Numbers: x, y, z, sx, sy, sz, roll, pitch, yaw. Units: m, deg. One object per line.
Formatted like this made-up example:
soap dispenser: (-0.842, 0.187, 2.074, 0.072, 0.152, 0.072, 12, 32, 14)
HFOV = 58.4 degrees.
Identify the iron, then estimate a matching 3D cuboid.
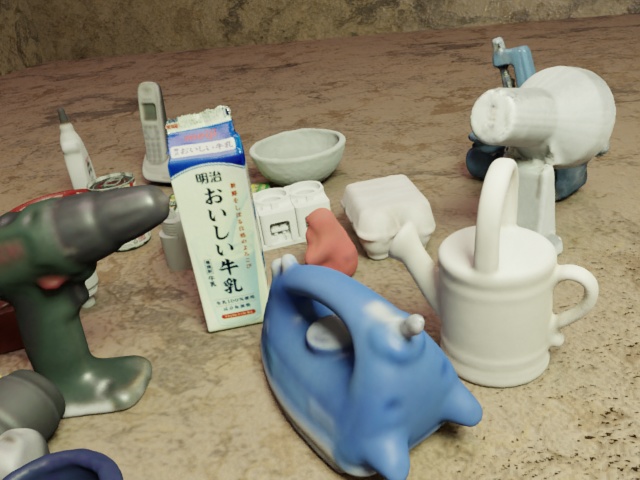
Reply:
iron: (0.009, 0.079, 0.492, 0.119, 0.142, 0.257, -25, 32, -29)

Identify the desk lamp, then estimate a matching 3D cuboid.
desk lamp: (0.240, -0.083, 0.665, 0.204, 0.214, 0.117, -27, 33, -33)

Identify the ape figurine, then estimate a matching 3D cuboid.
ape figurine: (0.006, 0.002, 0.696, 0.075, 0.092, 0.078, 13, 34, 35)

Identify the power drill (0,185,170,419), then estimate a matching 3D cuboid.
power drill: (-0.228, 0.058, 0.523, 0.229, 0.209, 0.075, -7, 27, 1)

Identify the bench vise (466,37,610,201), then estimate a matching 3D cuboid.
bench vise: (0.311, -0.179, 0.826, 0.206, 0.220, 0.122, 9, 32, 29)

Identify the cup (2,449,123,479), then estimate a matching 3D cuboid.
cup: (-0.172, 0.199, 0.359, 0.118, 0.095, 0.091, -9, 27, -3)

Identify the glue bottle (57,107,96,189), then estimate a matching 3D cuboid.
glue bottle: (-0.436, -0.150, 1.022, 0.037, 0.173, 0.078, -14, 28, -11)

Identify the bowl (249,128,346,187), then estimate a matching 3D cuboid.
bowl: (-0.035, -0.134, 0.991, 0.167, 0.075, 0.167, -6, 27, 3)

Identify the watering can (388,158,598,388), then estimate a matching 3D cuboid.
watering can: (0.146, 0.024, 0.505, 0.172, 0.194, 0.101, -3, 28, 9)

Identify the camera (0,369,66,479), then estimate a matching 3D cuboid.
camera: (-0.258, 0.161, 0.449, 0.143, 0.101, 0.137, 2, 29, 18)

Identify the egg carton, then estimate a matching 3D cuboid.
egg carton: (0.090, -0.035, 0.770, 0.107, 0.069, 0.150, -11, 27, -6)

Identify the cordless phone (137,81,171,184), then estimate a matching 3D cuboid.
cordless phone: (-0.270, -0.197, 1.053, 0.147, 0.185, 0.094, 4, 30, 23)
